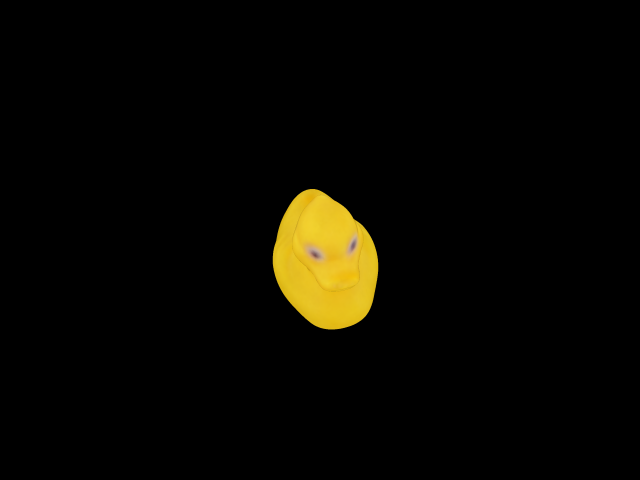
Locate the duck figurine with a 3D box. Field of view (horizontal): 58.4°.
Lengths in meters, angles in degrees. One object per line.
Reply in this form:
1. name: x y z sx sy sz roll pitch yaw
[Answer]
1. duck figurine: 0.004 0.001 0.400 0.077 0.086 0.104 -13 62 -7
